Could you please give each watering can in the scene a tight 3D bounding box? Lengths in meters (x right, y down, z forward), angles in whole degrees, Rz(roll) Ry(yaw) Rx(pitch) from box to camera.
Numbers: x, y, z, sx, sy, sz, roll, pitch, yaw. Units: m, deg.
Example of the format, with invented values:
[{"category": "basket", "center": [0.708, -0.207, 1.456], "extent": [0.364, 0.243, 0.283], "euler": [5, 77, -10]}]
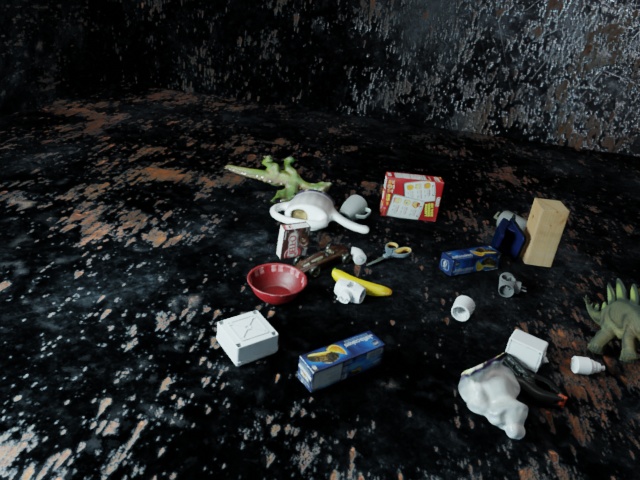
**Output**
[{"category": "watering can", "center": [0.005, -0.090, 1.782], "extent": [0.348, 0.102, 0.229], "euler": [9, 27, 6]}]

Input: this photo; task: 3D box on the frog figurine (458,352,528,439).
[{"category": "frog figurine", "center": [0.372, 0.336, 1.082], "extent": [0.138, 0.120, 0.162], "euler": [-6, 64, -42]}]

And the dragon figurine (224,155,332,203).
[{"category": "dragon figurine", "center": [-0.161, -0.220, 2.012], "extent": [0.411, 0.119, 0.248], "euler": [-2, 36, -13]}]
